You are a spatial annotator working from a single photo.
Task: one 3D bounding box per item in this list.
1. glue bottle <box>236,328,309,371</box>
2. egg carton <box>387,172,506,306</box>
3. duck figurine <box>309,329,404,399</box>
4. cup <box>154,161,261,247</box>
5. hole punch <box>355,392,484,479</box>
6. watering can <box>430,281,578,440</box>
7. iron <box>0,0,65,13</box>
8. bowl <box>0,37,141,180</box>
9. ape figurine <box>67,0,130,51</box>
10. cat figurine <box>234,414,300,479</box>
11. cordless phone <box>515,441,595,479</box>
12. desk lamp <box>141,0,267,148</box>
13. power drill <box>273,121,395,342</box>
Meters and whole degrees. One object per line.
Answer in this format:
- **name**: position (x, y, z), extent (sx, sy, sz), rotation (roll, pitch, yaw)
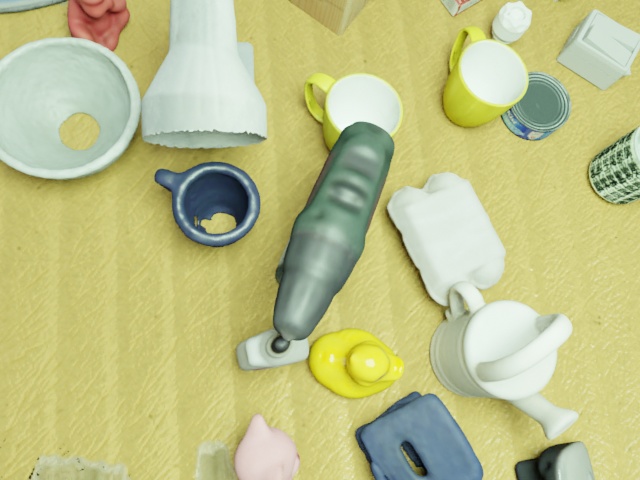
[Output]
- **glue bottle**: position (-0.044, 0.108, 0.570), extent (0.078, 0.173, 0.037), rotation (-12, 78, -10)
- **egg carton**: position (0.150, -0.003, 0.678), extent (0.107, 0.069, 0.150), rotation (-24, 81, -13)
- **duck figurine**: position (0.042, 0.133, 0.622), extent (0.104, 0.086, 0.077), rotation (12, 75, -5)
- **cup**: position (-0.125, -0.035, 0.634), extent (0.118, 0.095, 0.092), rotation (26, 75, -1)
- **hole punch**: position (0.102, 0.228, 0.605), extent (0.101, 0.091, 0.108), rotation (-30, 82, -13)
- **watering can**: position (0.196, 0.119, 0.591), extent (0.173, 0.194, 0.101), rotation (36, 75, 2)
- **iron**: position (-0.366, -0.351, 0.650), extent (0.258, 0.141, 0.118), rotation (-10, 78, -10)
- **bowl**: position (-0.282, -0.137, 0.646), extent (0.167, 0.074, 0.167), rotation (2, 76, -8)
- **ape figurine**: position (-0.264, -0.271, 0.671), extent (0.078, 0.092, 0.076), rotation (-30, 82, -13)
- **cat figurine**: position (-0.058, 0.240, 0.566), extent (0.067, 0.117, 0.128), rotation (15, 75, -4)
- **cordless phone**: position (0.281, 0.285, 0.568), extent (0.094, 0.185, 0.147), rotation (-8, 78, -9)
- **desk lamp**: position (-0.120, -0.170, 0.605), extent (0.118, 0.213, 0.203), rotation (-2, 77, -8)
- **power drill**: position (0.005, 0.002, 0.584), extent (0.075, 0.208, 0.230), rotation (22, 75, -2)
